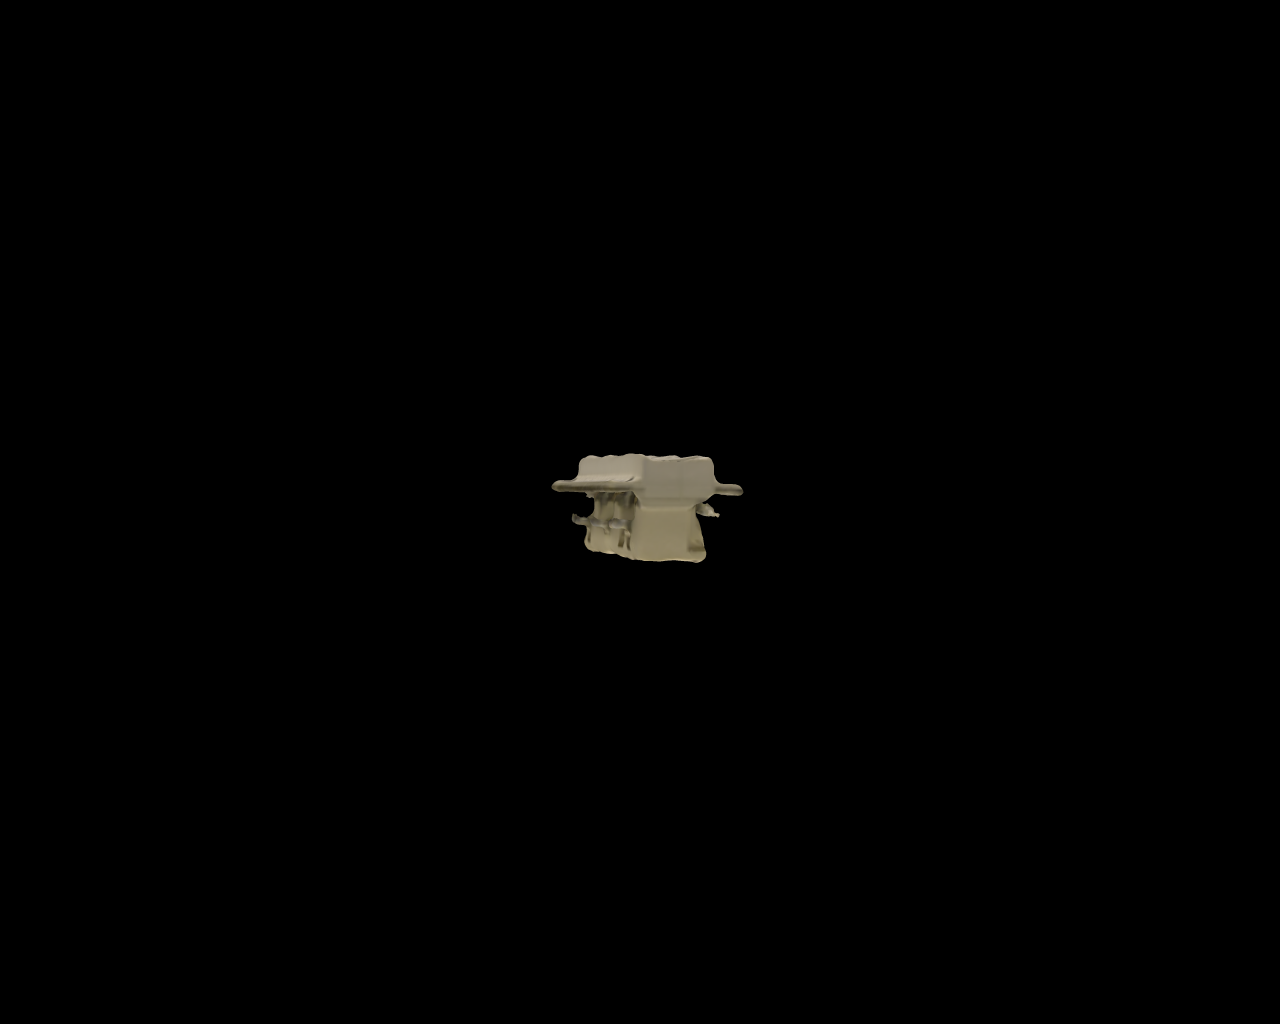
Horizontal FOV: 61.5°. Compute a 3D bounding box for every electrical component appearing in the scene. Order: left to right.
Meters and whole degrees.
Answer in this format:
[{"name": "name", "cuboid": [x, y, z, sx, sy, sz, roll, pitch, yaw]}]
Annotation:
[{"name": "electrical component", "cuboid": [0.001, -0.003, 0.650, 0.079, 0.063, 0.121, -1, 3, -19]}]
